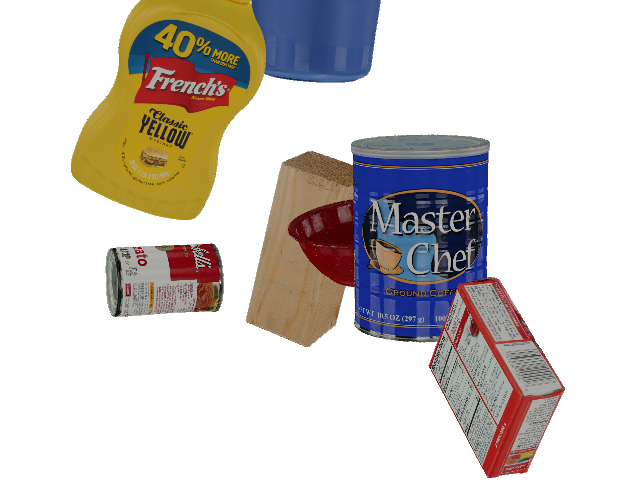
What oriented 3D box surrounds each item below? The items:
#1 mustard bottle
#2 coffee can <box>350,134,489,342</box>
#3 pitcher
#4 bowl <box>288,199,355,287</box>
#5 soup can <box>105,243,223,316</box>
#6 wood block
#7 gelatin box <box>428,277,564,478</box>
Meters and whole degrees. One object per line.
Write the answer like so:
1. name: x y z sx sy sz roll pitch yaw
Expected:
1. mustard bottle: -0.090 -0.111 0.708 0.096 0.192 0.058 21 24 -16
2. coffee can: 0.075 -0.005 0.803 0.103 0.140 0.103 -1 11 0
3. pitcher: 0.006 -0.261 0.913 0.145 0.243 0.149 6 17 7
4. bowl: 0.052 0.004 1.027 0.162 0.055 0.162 -7 17 2
5. soup can: -0.152 0.038 1.034 0.102 0.068 0.069 -2 1 -21
6. wood block: -0.013 0.008 1.284 0.090 0.206 0.090 21 22 17
7. gelatin box: 0.099 0.077 0.609 0.030 0.073 0.089 -6 43 -19
